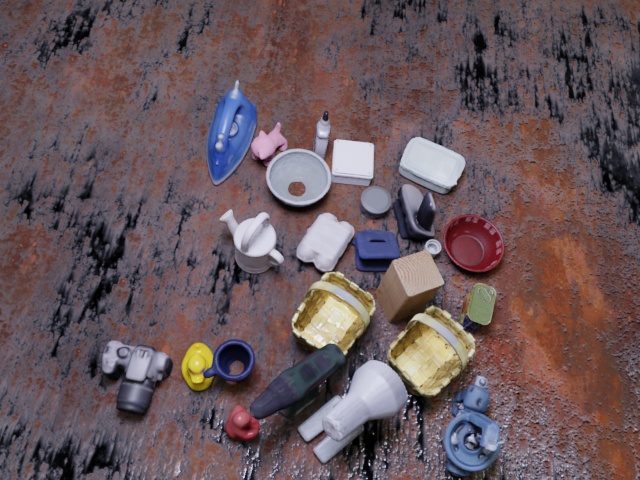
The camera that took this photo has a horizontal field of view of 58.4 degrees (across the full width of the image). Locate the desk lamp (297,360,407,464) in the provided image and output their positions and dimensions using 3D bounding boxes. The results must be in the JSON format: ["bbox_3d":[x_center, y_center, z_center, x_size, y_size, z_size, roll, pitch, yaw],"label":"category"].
[{"bbox_3d":[0.068,0.362,1.197,0.203,0.213,0.118,-36,74,-20],"label":"desk lamp"}]

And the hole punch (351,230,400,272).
[{"bbox_3d":[0.139,0.018,1.429,0.109,0.091,0.101,0,66,-7],"label":"hole punch"}]

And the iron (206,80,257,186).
[{"bbox_3d":[-0.240,-0.283,1.493,0.118,0.141,0.258,12,65,-1],"label":"iron"}]

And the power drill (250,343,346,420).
[{"bbox_3d":[-0.050,0.313,1.208,0.230,0.208,0.075,-35,74,-20],"label":"power drill"}]

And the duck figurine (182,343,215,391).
[{"bbox_3d":[-0.270,0.275,1.267,0.077,0.086,0.104,-3,66,-8],"label":"duck figurine"}]

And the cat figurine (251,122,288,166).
[{"bbox_3d":[-0.137,-0.254,1.505,0.067,0.118,0.128,31,66,8],"label":"cat figurine"}]

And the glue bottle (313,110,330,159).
[{"bbox_3d":[0.007,-0.282,1.504,0.037,0.173,0.078,4,65,-4],"label":"glue bottle"}]

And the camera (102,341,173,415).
[{"bbox_3d":[-0.406,0.297,1.232,0.143,0.101,0.137,12,65,-1],"label":"camera"}]

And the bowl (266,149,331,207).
[{"bbox_3d":[-0.056,-0.150,1.491,0.167,0.075,0.167,3,65,-6],"label":"bowl"}]

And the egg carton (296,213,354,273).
[{"bbox_3d":[0.013,0.005,1.432,0.107,0.069,0.150,28,66,6],"label":"egg carton"}]

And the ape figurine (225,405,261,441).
[{"bbox_3d":[-0.167,0.390,1.224,0.076,0.092,0.077,-13,68,-12],"label":"ape figurine"}]

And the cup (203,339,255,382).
[{"bbox_3d":[-0.200,0.281,1.267,0.118,0.095,0.091,-26,71,-17],"label":"cup"}]

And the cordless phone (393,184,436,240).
[{"bbox_3d":[0.253,-0.091,1.440,0.094,0.185,0.147,-12,67,-11],"label":"cordless phone"}]

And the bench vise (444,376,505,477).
[{"bbox_3d":[0.323,0.387,1.213,0.121,0.220,0.207,1,66,-6],"label":"bench vise"}]

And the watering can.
[{"bbox_3d":[-0.160,-0.003,1.346,0.173,0.194,0.101,16,65,1],"label":"watering can"}]
